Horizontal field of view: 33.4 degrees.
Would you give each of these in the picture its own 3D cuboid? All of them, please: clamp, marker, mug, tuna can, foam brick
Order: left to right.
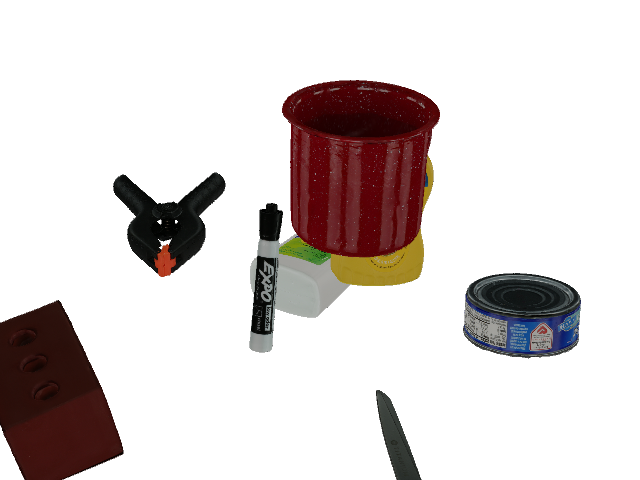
[{"bbox_3d":[-0.145,0.081,0.564,0.053,0.051,0.078,-22,42,-17],"label":"foam brick"},{"bbox_3d":[-0.150,-0.024,1.112,0.120,0.039,0.171,-12,38,-8],"label":"clamp"},{"bbox_3d":[-0.044,0.030,0.857,0.020,0.121,0.020,5,13,-1],"label":"marker"},{"bbox_3d":[0.030,-0.047,0.655,0.093,0.081,0.117,22,35,31],"label":"mug"},{"bbox_3d":[0.150,0.054,0.795,0.086,0.034,0.086,0,19,0],"label":"tuna can"}]

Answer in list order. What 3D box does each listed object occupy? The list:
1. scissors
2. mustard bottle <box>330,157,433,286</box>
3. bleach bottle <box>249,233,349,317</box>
[{"bbox_3d":[0.073,0.153,0.596,0.096,0.016,0.201,7,32,3],"label":"scissors"},{"bbox_3d":[0.066,-0.049,1.091,0.096,0.192,0.058,-1,23,-16],"label":"mustard bottle"},{"bbox_3d":[0.023,0.002,1.329,0.103,0.068,0.250,16,36,27],"label":"bleach bottle"}]
